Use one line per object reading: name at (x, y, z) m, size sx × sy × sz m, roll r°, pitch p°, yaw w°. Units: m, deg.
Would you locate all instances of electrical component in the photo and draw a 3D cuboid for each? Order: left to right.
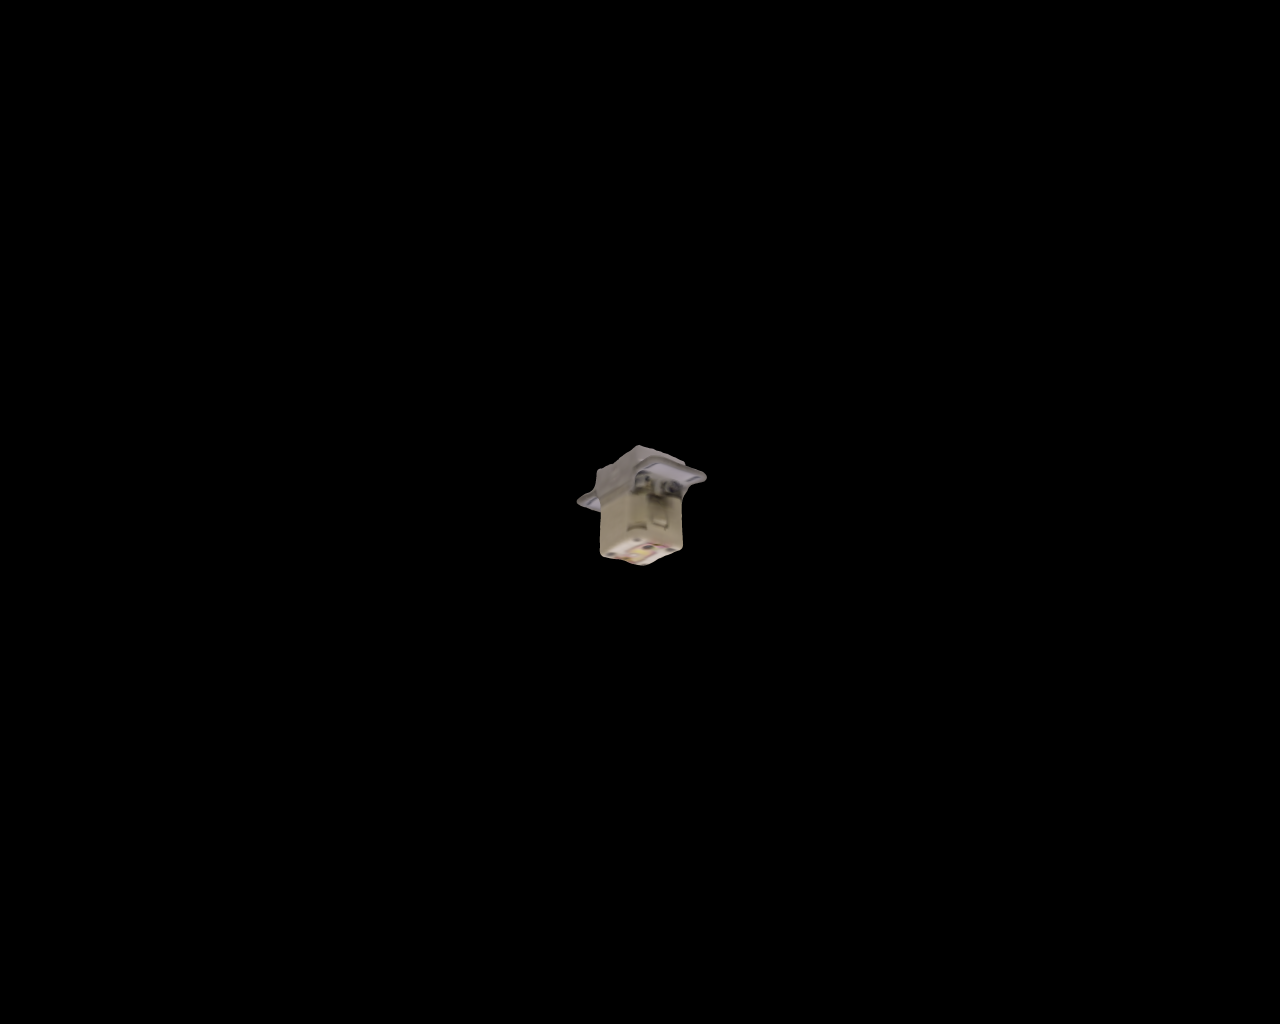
electrical component at (0.001, -0.003, 0.650) m, size 0.042 × 0.064 × 0.081 m, roll 17°, pitch -29°, yaw -32°
